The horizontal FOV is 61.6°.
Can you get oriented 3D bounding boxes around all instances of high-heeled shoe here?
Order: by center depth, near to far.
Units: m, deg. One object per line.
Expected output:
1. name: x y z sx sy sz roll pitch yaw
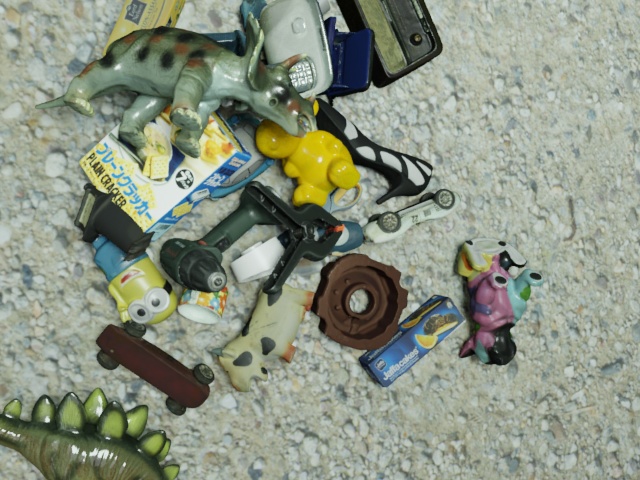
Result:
1. high-heeled shoe: 0.103 -0.176 0.971 0.145 0.086 0.248 -37 99 -22

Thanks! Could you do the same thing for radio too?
1. radio: 0.120 -0.407 0.969 0.131 0.073 0.229 -27 98 -14

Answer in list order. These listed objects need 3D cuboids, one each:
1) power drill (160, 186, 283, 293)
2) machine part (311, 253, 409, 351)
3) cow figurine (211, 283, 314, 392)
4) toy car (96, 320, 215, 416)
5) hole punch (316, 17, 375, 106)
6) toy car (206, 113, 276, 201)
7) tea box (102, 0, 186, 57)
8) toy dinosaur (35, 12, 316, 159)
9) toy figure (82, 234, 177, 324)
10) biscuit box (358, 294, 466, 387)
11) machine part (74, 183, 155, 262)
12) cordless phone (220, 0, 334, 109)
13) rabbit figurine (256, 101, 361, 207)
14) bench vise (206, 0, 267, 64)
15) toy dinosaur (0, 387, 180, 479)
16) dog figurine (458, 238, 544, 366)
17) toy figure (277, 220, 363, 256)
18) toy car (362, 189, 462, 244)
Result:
1. power drill: -0.143 0.003 0.837 0.207 0.232 0.085 -47 117 -26
2. machine part: 0.071 0.110 0.973 0.179 0.056 0.179 -1 92 -16
3. cow figurine: -0.098 0.161 0.906 0.127 0.085 0.195 20 75 6
4. toy car: -0.269 0.205 0.880 0.202 0.053 0.089 38 102 -12
5. hole punch: 0.021 -0.307 0.915 0.092 0.116 0.142 -1 93 -37
6. toy car: -0.142 -0.142 0.886 0.161 0.103 0.109 -41 100 -13
7. tea box: -0.274 -0.336 0.849 0.068 0.098 0.169 23 86 -14
8. toy dinosaur: -0.205 -0.224 0.726 0.405 0.131 0.192 16 69 17
9. toy figure: -0.296 0.052 0.857 0.082 0.089 0.180 -36 90 21
10. biscuit box: 0.170 0.185 0.997 0.203 0.063 0.059 -38 100 -12
11. machine part: -0.306 -0.021 0.787 0.139 0.039 0.084 31 104 20
12. cordless phone: -0.079 -0.275 0.801 0.184 0.089 0.146 -17 104 -16
13. rabbit figurine: -0.029 -0.154 0.869 0.173 0.122 0.162 22 56 -40
14. bench vise: -0.145 -0.313 0.877 0.241 0.129 0.223 -9 91 -19
15. toy dinosaur: -0.368 0.335 0.833 0.471 0.105 0.198 29 76 -23
16. dog figurine: 0.318 0.127 1.024 0.108 0.192 0.219 -5 126 -19
17. toy figure: -0.002 -0.004 0.952 0.154 0.057 0.064 -6 54 -14
18. toy car: 0.168 -0.044 0.988 0.202 0.073 0.056 -22 93 -14
